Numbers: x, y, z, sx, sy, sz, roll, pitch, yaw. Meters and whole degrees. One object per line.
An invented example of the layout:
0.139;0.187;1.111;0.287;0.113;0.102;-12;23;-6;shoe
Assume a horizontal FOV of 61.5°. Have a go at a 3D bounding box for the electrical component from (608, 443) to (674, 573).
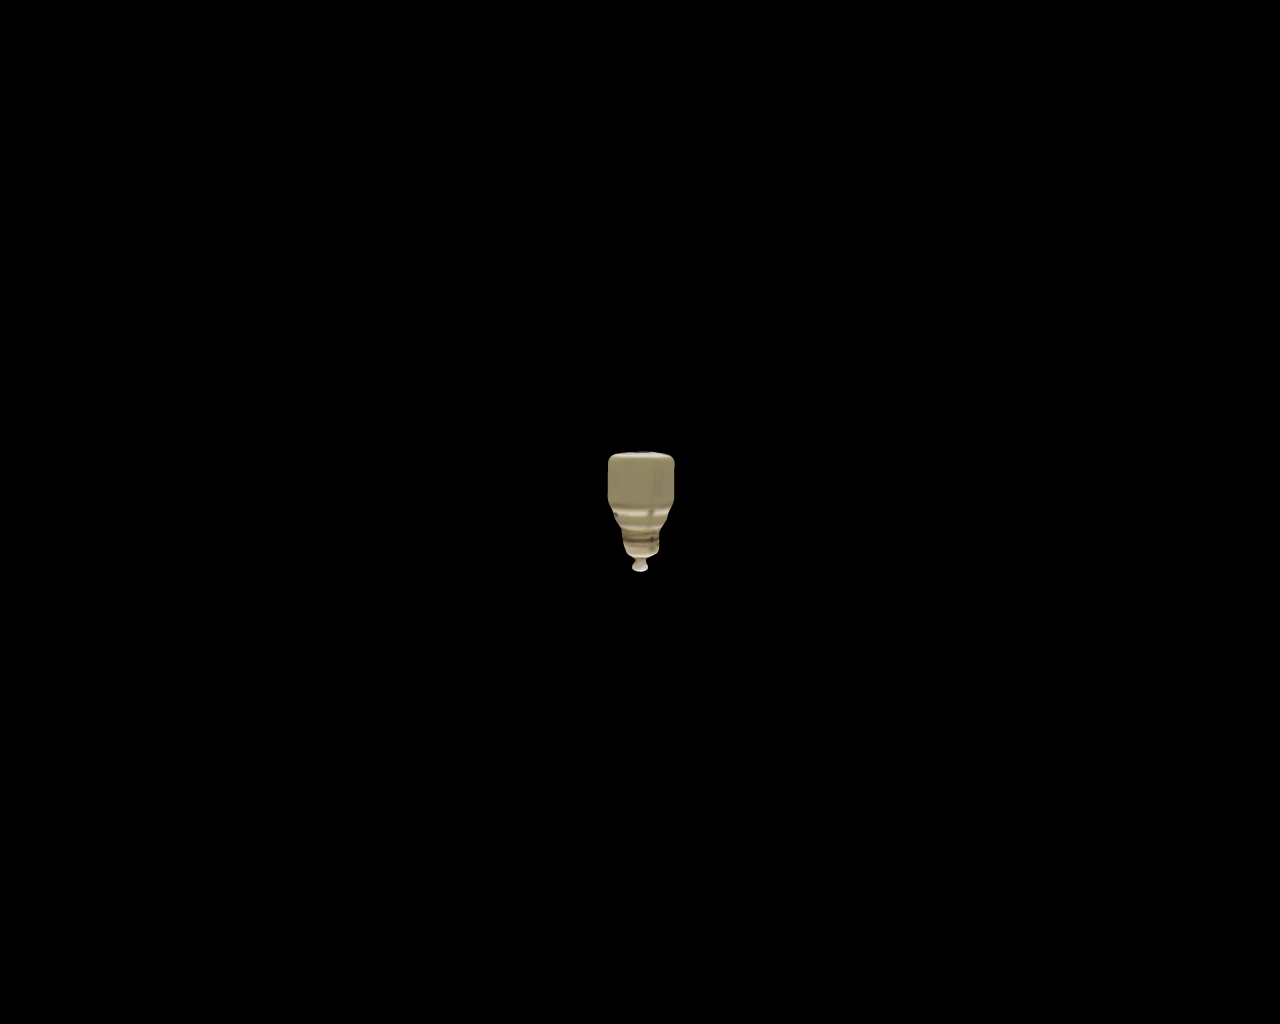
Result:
0.001;-0.003;0.650;0.040;0.078;0.040;0;6;0;electrical component
